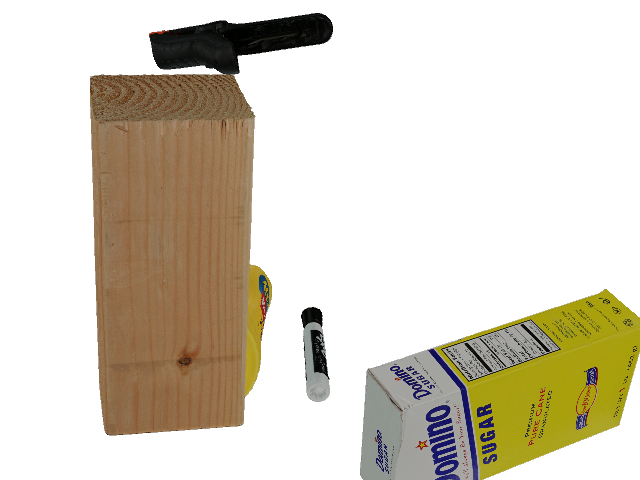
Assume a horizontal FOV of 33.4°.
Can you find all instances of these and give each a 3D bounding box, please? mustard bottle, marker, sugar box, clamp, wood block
[{"bbox_3d":[-0.086,0.081,1.175,0.058,0.096,0.191,2,28,2],"label":"mustard bottle"},{"bbox_3d":[-0.005,0.092,0.900,0.020,0.020,0.121,0,28,-3],"label":"marker"},{"bbox_3d":[0.111,0.098,0.654,0.176,0.093,0.048,-18,40,-23],"label":"sugar box"},{"bbox_3d":[-0.075,-0.165,0.887,0.120,0.039,0.172,-17,21,-35],"label":"clamp"},{"bbox_3d":[-0.094,0.008,0.663,0.090,0.206,0.090,-2,26,-13],"label":"wood block"}]
